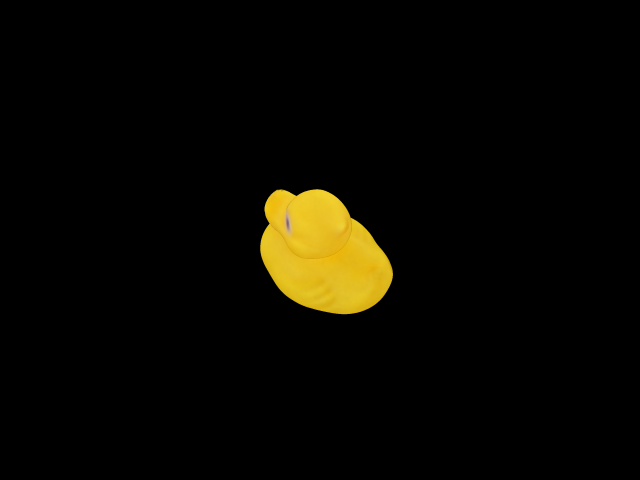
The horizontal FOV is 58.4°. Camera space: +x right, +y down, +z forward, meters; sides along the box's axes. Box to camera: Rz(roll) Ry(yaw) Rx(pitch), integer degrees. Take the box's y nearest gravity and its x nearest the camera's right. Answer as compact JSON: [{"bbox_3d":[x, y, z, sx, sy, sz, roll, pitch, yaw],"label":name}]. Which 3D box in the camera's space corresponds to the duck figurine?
[{"bbox_3d":[0.004,0.001,0.400,0.104,0.086,0.077,30,67,14],"label":"duck figurine"}]
